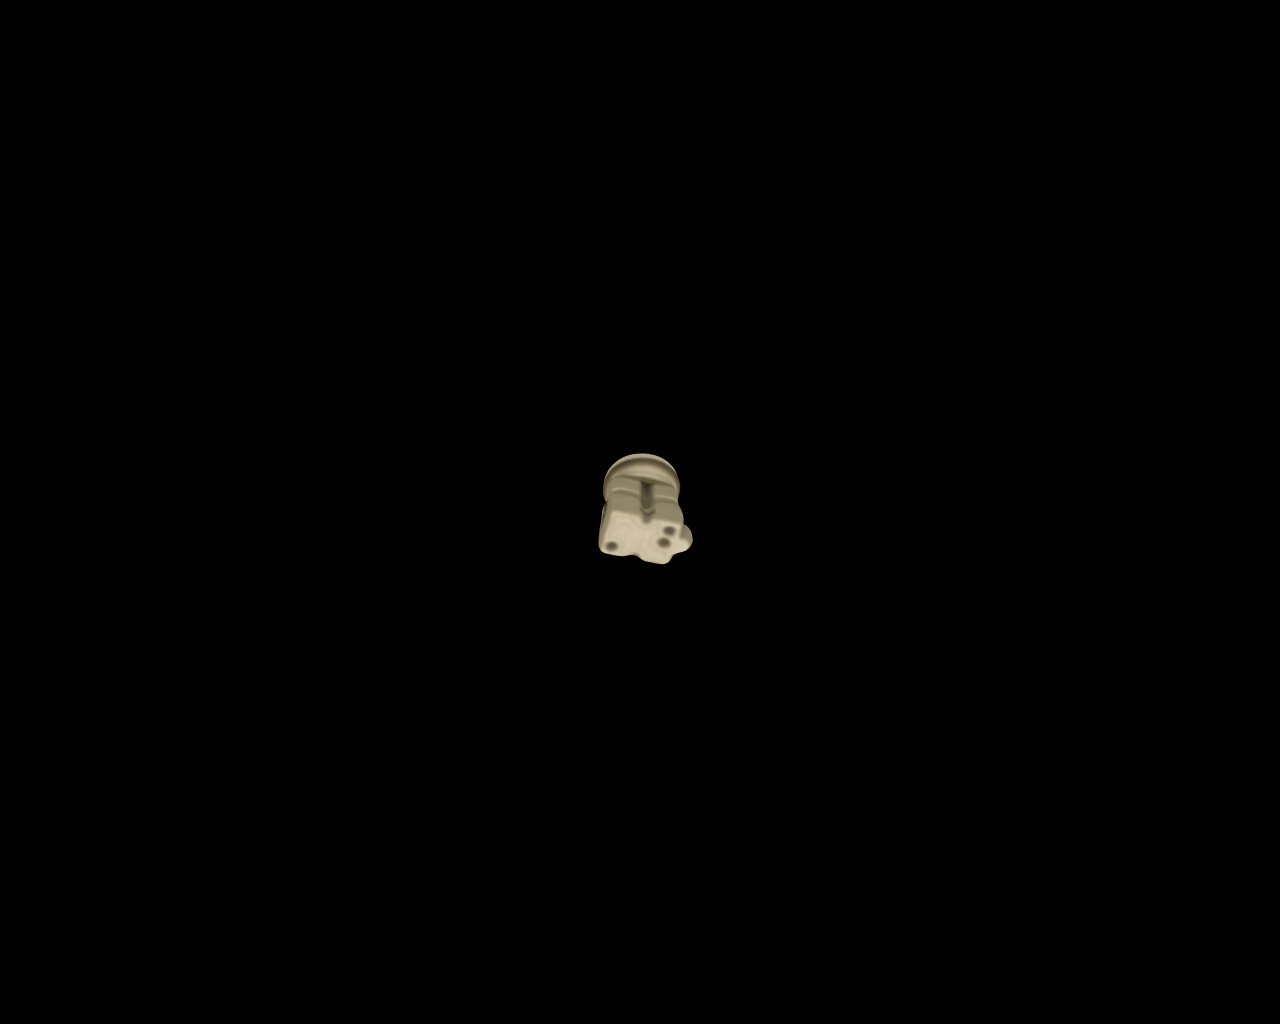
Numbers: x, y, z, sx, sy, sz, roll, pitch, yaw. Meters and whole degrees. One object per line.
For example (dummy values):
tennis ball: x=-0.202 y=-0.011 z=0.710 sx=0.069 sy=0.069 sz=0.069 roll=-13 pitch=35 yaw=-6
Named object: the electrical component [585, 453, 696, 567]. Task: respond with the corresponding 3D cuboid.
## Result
electrical component: x=0.001 y=-0.003 z=0.650 sx=0.066 sy=0.048 sz=0.055 roll=12 pitch=40 yaw=-10
